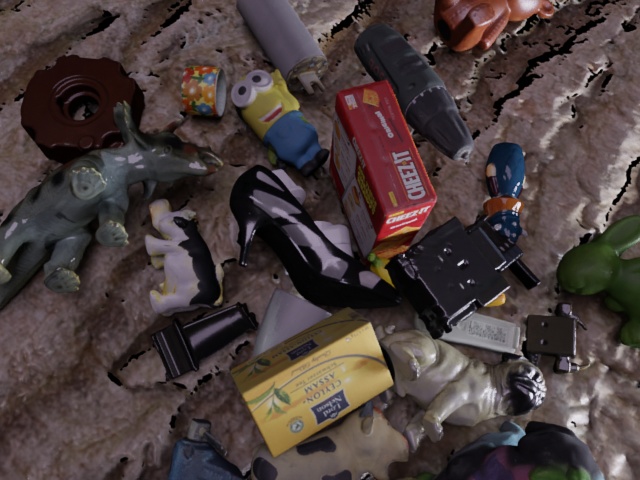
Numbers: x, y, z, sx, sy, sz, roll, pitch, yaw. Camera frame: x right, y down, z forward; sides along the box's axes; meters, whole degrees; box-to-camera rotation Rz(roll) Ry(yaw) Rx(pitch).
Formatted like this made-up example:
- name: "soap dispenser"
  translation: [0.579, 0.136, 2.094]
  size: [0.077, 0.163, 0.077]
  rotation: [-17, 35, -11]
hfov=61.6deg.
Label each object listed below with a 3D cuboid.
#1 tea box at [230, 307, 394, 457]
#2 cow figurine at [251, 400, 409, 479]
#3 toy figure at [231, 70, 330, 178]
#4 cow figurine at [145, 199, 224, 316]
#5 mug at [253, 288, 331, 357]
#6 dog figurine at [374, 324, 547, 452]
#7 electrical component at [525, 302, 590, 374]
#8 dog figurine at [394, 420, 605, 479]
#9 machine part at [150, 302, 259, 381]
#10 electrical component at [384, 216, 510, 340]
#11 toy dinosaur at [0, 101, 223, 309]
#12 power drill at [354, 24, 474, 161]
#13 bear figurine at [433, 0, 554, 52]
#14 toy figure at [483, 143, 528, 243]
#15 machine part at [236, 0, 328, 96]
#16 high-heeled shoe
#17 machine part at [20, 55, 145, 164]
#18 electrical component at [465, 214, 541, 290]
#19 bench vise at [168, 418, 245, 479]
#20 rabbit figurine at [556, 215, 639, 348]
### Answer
- name: "tea box"
  translation: [-0.009, 0.165, 0.644]
  size: [0.170, 0.068, 0.098]
  rotation: [-29, 110, -15]
- name: "cow figurine"
  translation: [0.012, 0.267, 0.656]
  size: [0.195, 0.085, 0.127]
  rotation: [-7, 78, -4]
- name: "toy figure"
  translation: [-0.064, -0.169, 0.797]
  size: [0.082, 0.089, 0.180]
  rotation: [-40, 86, -28]
- name: "cow figurine"
  translation: [-0.185, 0.016, 0.735]
  size: [0.098, 0.068, 0.167]
  rotation: [-9, 72, -5]
- name: "mug"
  translation: [-0.035, 0.132, 0.705]
  size: [0.109, 0.081, 0.107]
  rotation: [32, 82, -23]
- name: "dog figurine"
  translation: [0.179, 0.165, 0.696]
  size: [0.190, 0.121, 0.172]
  rotation: [-16, 76, -22]
- name: "electrical component"
  translation: [0.322, 0.136, 0.731]
  size: [0.078, 0.045, 0.102]
  rotation: [-6, 67, 26]
- name: "dog figurine"
  translation: [0.180, 0.291, 0.608]
  size: [0.219, 0.191, 0.108]
  rotation: [-13, 79, -22]
- name: "machine part"
  translation: [-0.151, 0.126, 0.717]
  size: [0.139, 0.039, 0.084]
  rotation: [-23, 69, -8]
- name: "electrical component"
  translation: [0.166, 0.040, 0.674]
  size: [0.134, 0.058, 0.115]
  rotation: [-32, 80, -24]
- name: "toy dinosaur"
  translation: [-0.332, -0.041, 0.717]
  size: [0.405, 0.131, 0.192]
  rotation: [-30, 33, 12]
- name: "power drill"
  translation: [0.115, -0.160, 0.735]
  size: [0.086, 0.207, 0.232]
  rotation: [-27, 72, -5]
- name: "bear figurine"
  translation: [0.285, -0.384, 0.857]
  size: [0.196, 0.132, 0.120]
  rotation: [-27, 77, -4]
- name: "toy figure"
  translation: [0.272, -0.065, 0.787]
  size: [0.064, 0.057, 0.154]
  rotation: [6, 76, 6]
- name: "machine part"
  translation: [-0.061, -0.324, 0.849]
  size: [0.079, 0.079, 0.243]
  rotation: [-28, 74, -11]
- name: "high-heeled shoe"
  translation: [-0.001, -0.002, 0.695]
  size: [0.249, 0.086, 0.145]
  rotation: [19, 60, -17]
- name: "machine part"
  translation: [-0.355, -0.196, 0.806]
  size: [0.179, 0.056, 0.179]
  rotation: [0, 71, -1]
- name: "electrical component"
  translation: [0.244, 0.029, 0.746]
  size: [0.048, 0.074, 0.119]
  rotation: [-35, 79, -13]
- name: "bench vise"
  translation: [-0.210, 0.306, 0.602]
  size: [0.240, 0.129, 0.223]
  rotation: [13, 91, -17]
- name: "rabbit figurine"
  translation: [0.410, 0.044, 0.722]
  size: [0.170, 0.121, 0.159]
  rotation: [20, 66, 2]
